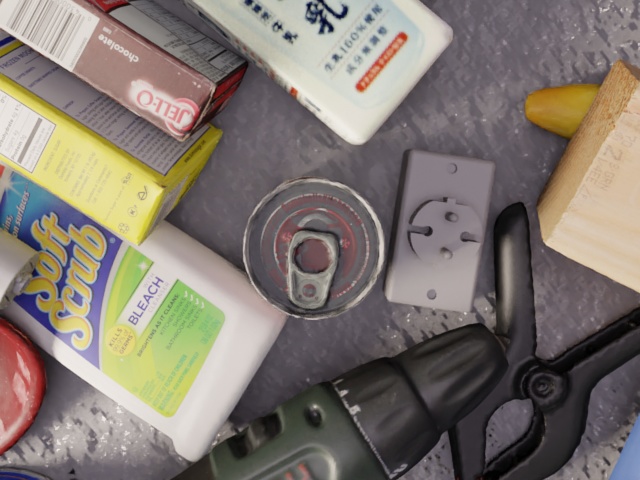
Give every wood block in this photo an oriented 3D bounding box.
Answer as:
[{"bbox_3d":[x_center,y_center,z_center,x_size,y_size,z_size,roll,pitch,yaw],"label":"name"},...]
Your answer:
[{"bbox_3d":[0.221,0.000,0.528,0.206,0.090,0.090,27,108,0],"label":"wood block"}]

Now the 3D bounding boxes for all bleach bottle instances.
[{"bbox_3d":[-0.145,0.012,0.577,0.251,0.068,0.102,31,97,0],"label":"bleach bottle"}]

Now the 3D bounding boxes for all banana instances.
[{"bbox_3d":[0.204,-0.030,0.588,0.198,0.037,0.069,43,91,-3],"label":"banana"}]

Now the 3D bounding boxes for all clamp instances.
[{"bbox_3d":[0.114,0.067,0.593,0.120,0.039,0.171,35,93,-1],"label":"clamp"}]

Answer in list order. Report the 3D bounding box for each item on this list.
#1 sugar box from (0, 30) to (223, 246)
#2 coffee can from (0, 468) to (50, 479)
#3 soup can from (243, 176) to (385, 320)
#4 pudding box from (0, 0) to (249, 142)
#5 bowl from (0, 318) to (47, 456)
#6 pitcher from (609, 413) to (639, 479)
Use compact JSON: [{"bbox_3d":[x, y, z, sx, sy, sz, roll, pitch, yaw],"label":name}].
[{"bbox_3d":[-0.145,-0.074,0.552,0.176,0.093,0.048,30,116,-1],"label":"sugar box"},{"bbox_3d":[-0.180,0.187,0.549,0.103,0.140,0.103,0,94,-1],"label":"coffee can"},{"bbox_3d":[-0.004,0.001,0.555,0.068,0.102,0.068,0,94,-1],"label":"soup can"},{"bbox_3d":[-0.098,-0.101,0.551,0.113,0.090,0.039,34,107,-3],"label":"pudding box"},{"bbox_3d":[-0.229,0.068,0.557,0.162,0.055,0.162,-15,138,-14],"label":"bowl"},{"bbox_3d":[0.190,0.177,0.554,0.145,0.149,0.243,21,91,2],"label":"pitcher"}]
